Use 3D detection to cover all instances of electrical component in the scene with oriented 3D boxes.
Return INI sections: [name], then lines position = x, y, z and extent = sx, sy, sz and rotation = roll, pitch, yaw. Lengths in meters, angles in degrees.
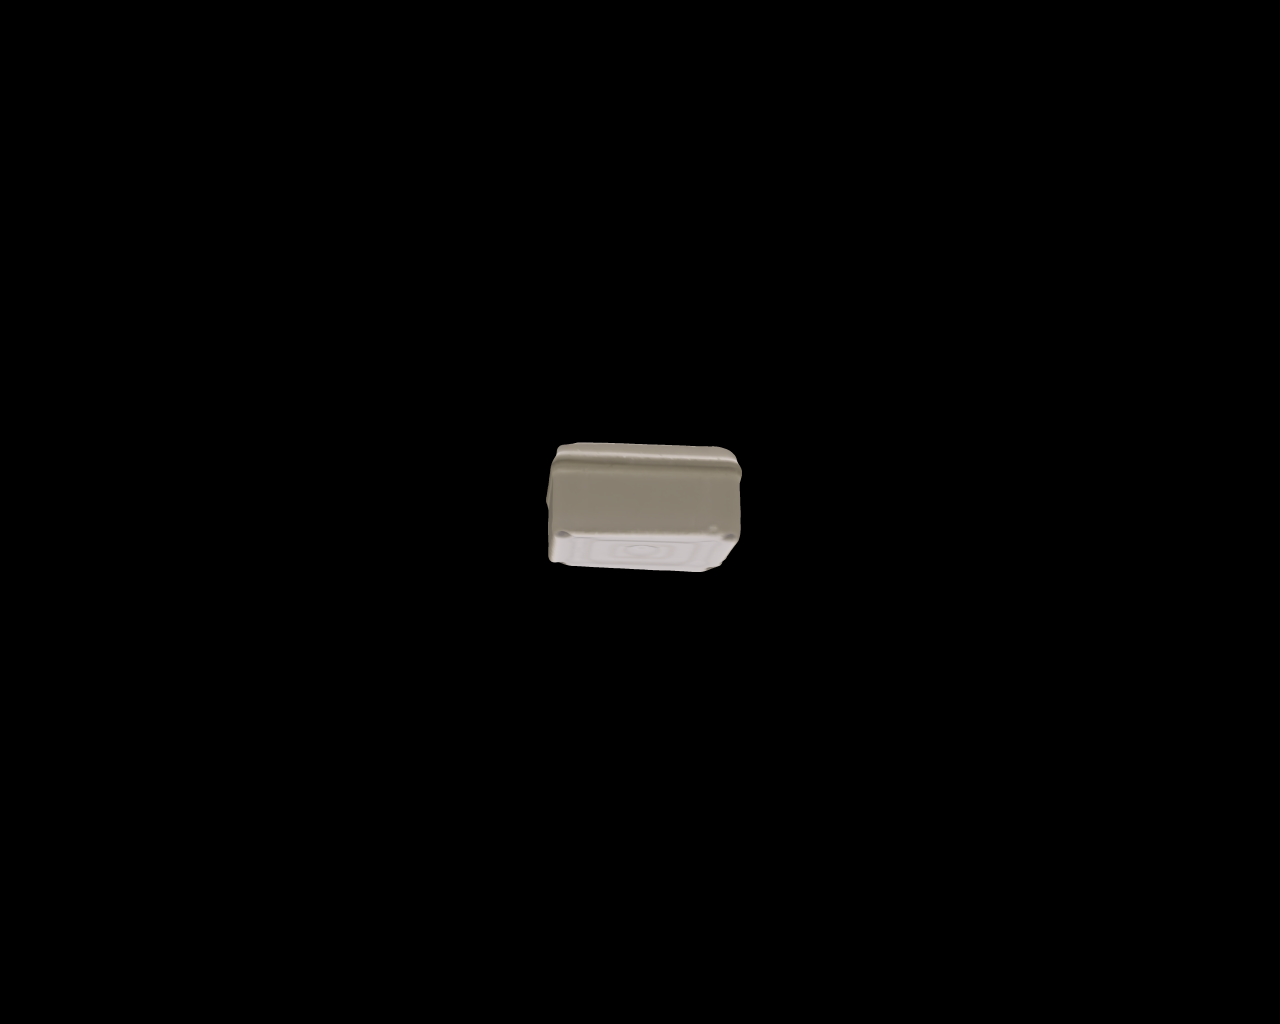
[electrical component]
position = 0.001, -0.003, 0.650
extent = 0.113, 0.057, 0.078
rotation = 2, -19, -7
